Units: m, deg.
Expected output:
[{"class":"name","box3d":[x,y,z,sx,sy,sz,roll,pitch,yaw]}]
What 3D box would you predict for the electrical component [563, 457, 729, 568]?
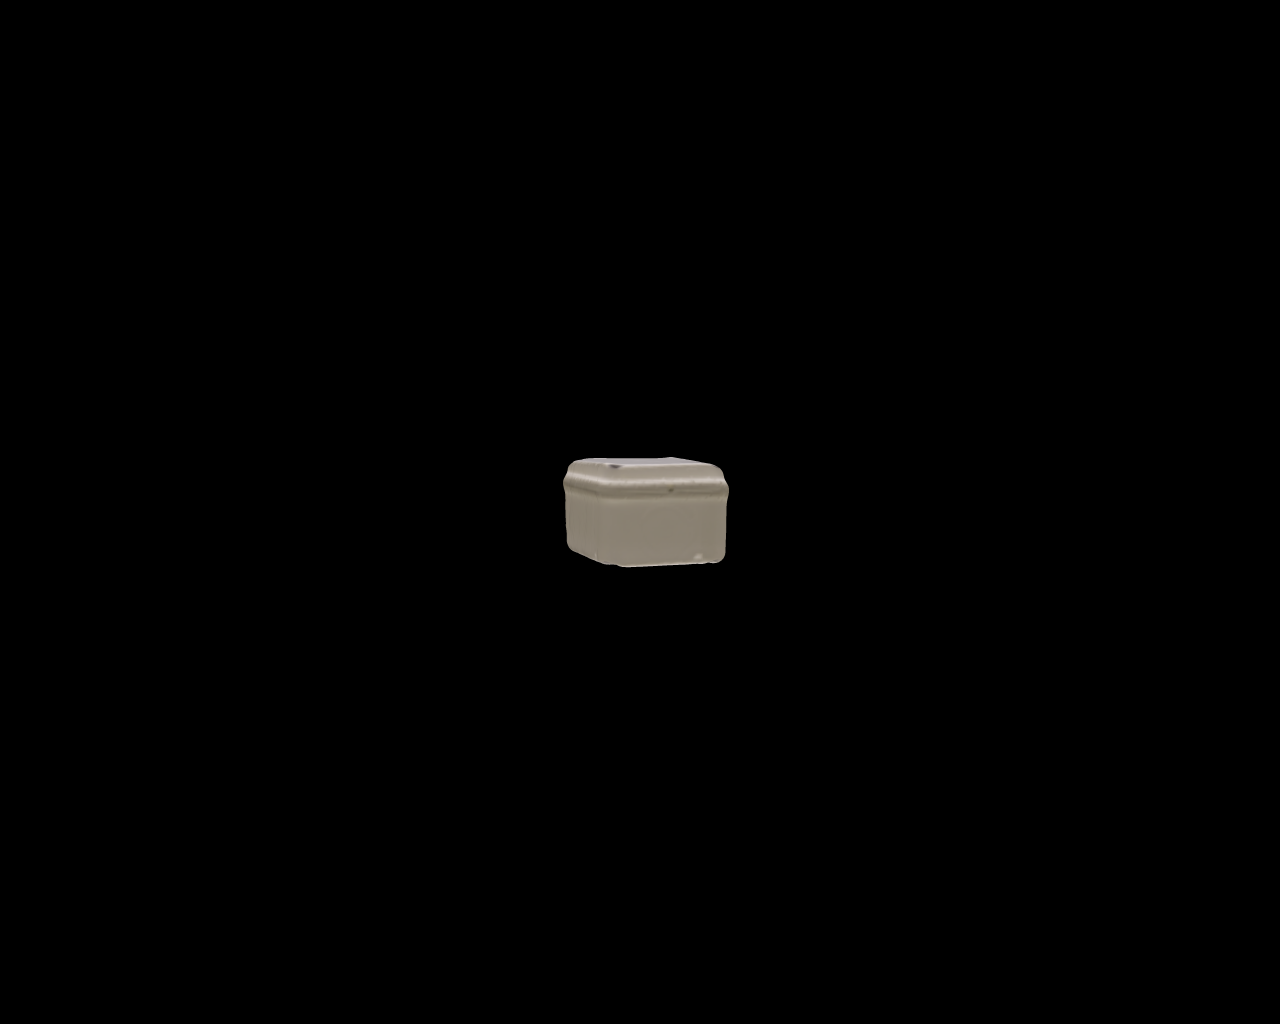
[{"class":"electrical component","box3d":[0.001,-0.003,0.650,0.078,0.057,0.113,-1,5,-15]}]
